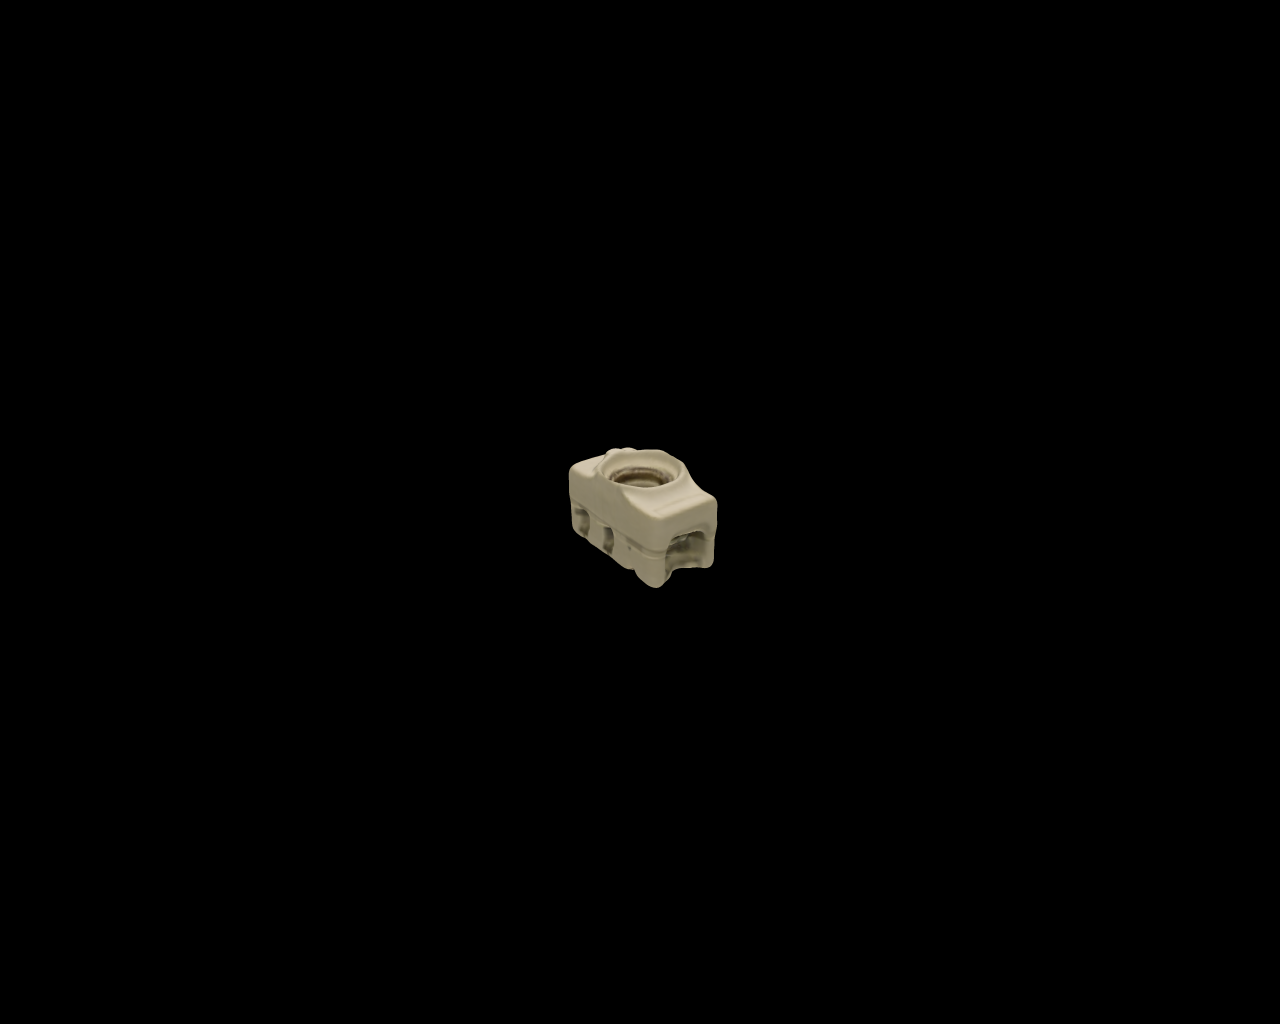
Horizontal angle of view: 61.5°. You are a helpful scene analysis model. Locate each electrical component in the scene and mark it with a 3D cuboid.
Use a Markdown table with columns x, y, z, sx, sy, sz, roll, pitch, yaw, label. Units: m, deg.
| x | y | z | sx | sy | sz | roll | pitch | yaw | label |
| --- | --- | --- | --- | --- | --- | --- | --- | --- | --- |
| 0.001 | -0.003 | 0.650 | 0.050 | 0.055 | 0.089 | -20 | 35 | -31 | electrical component |
